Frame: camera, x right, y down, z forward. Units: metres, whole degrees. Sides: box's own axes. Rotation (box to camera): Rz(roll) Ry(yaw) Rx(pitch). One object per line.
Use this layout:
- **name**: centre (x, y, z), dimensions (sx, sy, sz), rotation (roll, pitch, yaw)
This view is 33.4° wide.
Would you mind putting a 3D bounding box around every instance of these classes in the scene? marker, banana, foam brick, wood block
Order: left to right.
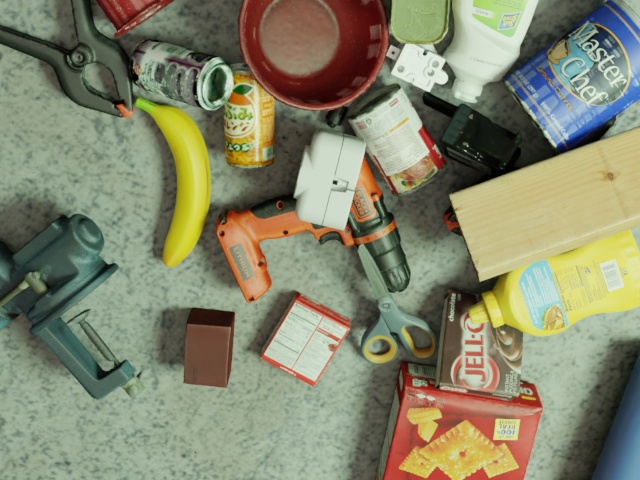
- **banana**: centre (-0.153, -0.065, 1.177), dimensions (0.070, 0.037, 0.198), rotation (-1, 109, 18)
- **foam brick**: centre (-0.128, 0.123, 1.230), dimensions (0.053, 0.051, 0.078), rotation (6, 109, 0)
- **marker**: centre (0.040, -0.174, 1.144), dimensions (0.020, 0.020, 0.121), rotation (27, 107, -8)
- **wood block**: centre (0.246, -0.035, 1.096), dimensions (0.206, 0.090, 0.091), rotation (-20, 81, 7)

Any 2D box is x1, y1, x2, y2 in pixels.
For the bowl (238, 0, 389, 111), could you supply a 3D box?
- **bowl**: centre (-0.013, -0.212, 1.096), dimensions (0.162, 0.055, 0.162), rotation (-2, 96, -19)

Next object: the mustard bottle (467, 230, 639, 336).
- **mustard bottle**: centre (0.254, 0.052, 1.164), dimensions (0.191, 0.058, 0.096), rotation (-20, 103, 6)

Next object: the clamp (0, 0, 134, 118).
- **clamp**: centre (-0.265, -0.195, 1.131), dimensions (0.120, 0.039, 0.171), rotation (-26, 106, 11)

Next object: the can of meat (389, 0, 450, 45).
- **can of meat**: centre (0.100, -0.255, 1.081), dimensions (0.057, 0.084, 0.102), rotation (2, 109, 0)

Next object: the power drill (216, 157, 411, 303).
- **power drill**: centre (-0.008, 0.001, 1.185), dimensions (0.188, 0.057, 0.184), rotation (-23, 103, 5)

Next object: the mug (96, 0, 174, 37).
- **mug**: centre (-0.184, -0.272, 1.085), dimensions (0.117, 0.093, 0.081), rotation (-38, 101, -19)

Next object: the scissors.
- **scissors**: centre (0.060, 0.082, 1.194), dimensions (0.096, 0.016, 0.201), rotation (-27, 130, 21)

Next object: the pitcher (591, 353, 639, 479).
- **pitcher**: centre (0.399, 0.251, 1.226), dimensions (0.149, 0.145, 0.243), rotation (3, 108, -32)

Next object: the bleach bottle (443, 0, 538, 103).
- **bleach bottle**: centre (0.176, -0.266, 1.089), dimensions (0.102, 0.068, 0.251), rotation (14, 111, -4)

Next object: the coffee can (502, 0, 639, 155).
- **coffee can**: centre (0.274, -0.167, 1.097), dimensions (0.140, 0.103, 0.102), rotation (-37, 104, 11)

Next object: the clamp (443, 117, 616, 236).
- **clamp**: centre (0.239, -0.052, 1.172), dimensions (0.210, 0.036, 0.164), rotation (-6, 108, 0)

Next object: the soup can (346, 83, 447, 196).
- **soup can**: centre (0.081, -0.107, 1.140), dimensions (0.068, 0.068, 0.102), rotation (-30, 105, 10)

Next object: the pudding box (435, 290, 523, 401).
- **pudding box**: centre (0.180, 0.119, 1.202), dimensions (0.090, 0.039, 0.113), rotation (8, 70, -3)

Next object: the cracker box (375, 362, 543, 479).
- **cracker box**: centre (0.156, 0.263, 1.262), dimensions (0.164, 0.072, 0.214), rotation (10, 109, -2)

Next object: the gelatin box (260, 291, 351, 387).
- **gelatin box**: centre (-0.017, 0.114, 1.237), dimensions (0.073, 0.030, 0.089), rotation (28, 107, -7)
